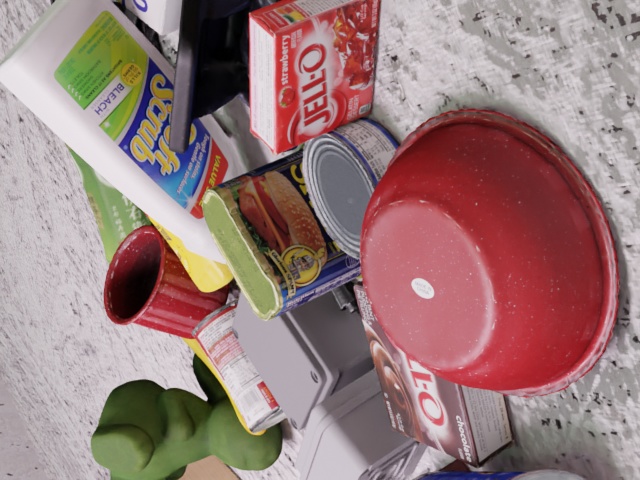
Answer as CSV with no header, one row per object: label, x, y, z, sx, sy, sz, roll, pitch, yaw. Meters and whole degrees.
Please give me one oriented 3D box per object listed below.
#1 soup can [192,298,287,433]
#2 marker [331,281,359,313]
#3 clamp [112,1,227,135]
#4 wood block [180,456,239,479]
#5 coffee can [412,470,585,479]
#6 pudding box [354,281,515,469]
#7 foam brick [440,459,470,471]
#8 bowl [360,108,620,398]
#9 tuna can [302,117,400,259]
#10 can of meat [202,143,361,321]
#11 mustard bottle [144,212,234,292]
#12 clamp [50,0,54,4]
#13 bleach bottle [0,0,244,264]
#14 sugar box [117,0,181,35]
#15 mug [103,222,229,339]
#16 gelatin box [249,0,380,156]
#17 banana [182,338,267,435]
soup can,-0.057,0.106,0.921,0.102,0.068,0.069,58,154,14
marker,-0.005,0.001,0.782,0.121,0.020,0.020,58,154,14
clamp,-0.153,-0.165,0.896,0.210,0.036,0.164,22,129,52
wood block,-0.103,0.340,1.200,0.206,0.090,0.090,33,141,48
coffee can,0.104,0.188,0.631,0.103,0.102,0.140,63,159,3
pudding box,0.072,0.078,0.678,0.090,0.039,0.113,14,125,58
foam brick,0.091,0.201,0.740,0.078,0.051,0.053,57,154,18
bowl,0.072,0.016,0.558,0.162,0.055,0.162,24,123,42
tuna can,0.026,-0.033,0.672,0.086,0.033,0.086,45,148,37
can of meat,-0.022,-0.005,0.732,0.102,0.083,0.058,59,154,12
mustard bottle,-0.131,-0.046,0.885,0.191,0.058,0.096,53,168,-7
clamp,-0.196,-0.250,0.866,0.120,0.039,0.171,41,137,43
bleach bottle,-0.114,-0.073,0.797,0.250,0.102,0.068,43,159,-22
sugar box,-0.152,-0.234,0.768,0.176,0.048,0.093,41,138,23
mug,-0.136,0.032,0.973,0.093,0.081,0.117,-20,58,43
gelatin box,-0.004,-0.100,0.620,0.030,0.073,0.089,45,149,34
banana,-0.095,0.119,1.015,0.198,0.069,0.037,43,115,35
